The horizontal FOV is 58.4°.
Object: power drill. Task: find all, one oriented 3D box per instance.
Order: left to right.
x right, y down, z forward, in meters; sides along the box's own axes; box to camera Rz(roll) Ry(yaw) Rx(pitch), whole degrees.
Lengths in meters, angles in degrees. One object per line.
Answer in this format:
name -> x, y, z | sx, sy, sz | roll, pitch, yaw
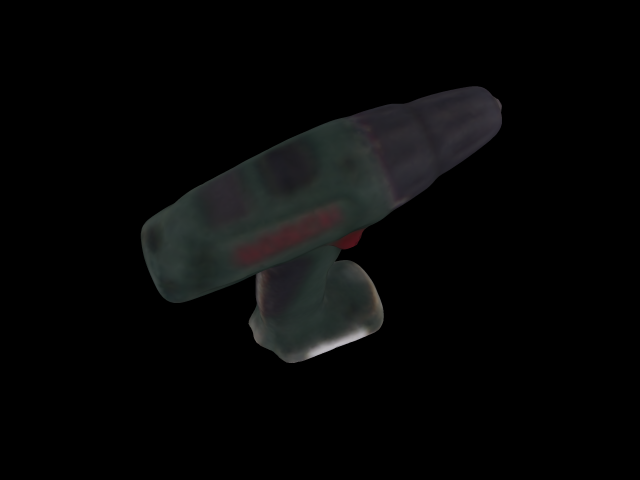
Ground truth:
power drill -> 0.004, 0.001, 0.400 | 0.230, 0.208, 0.075 | -20, 58, -12
